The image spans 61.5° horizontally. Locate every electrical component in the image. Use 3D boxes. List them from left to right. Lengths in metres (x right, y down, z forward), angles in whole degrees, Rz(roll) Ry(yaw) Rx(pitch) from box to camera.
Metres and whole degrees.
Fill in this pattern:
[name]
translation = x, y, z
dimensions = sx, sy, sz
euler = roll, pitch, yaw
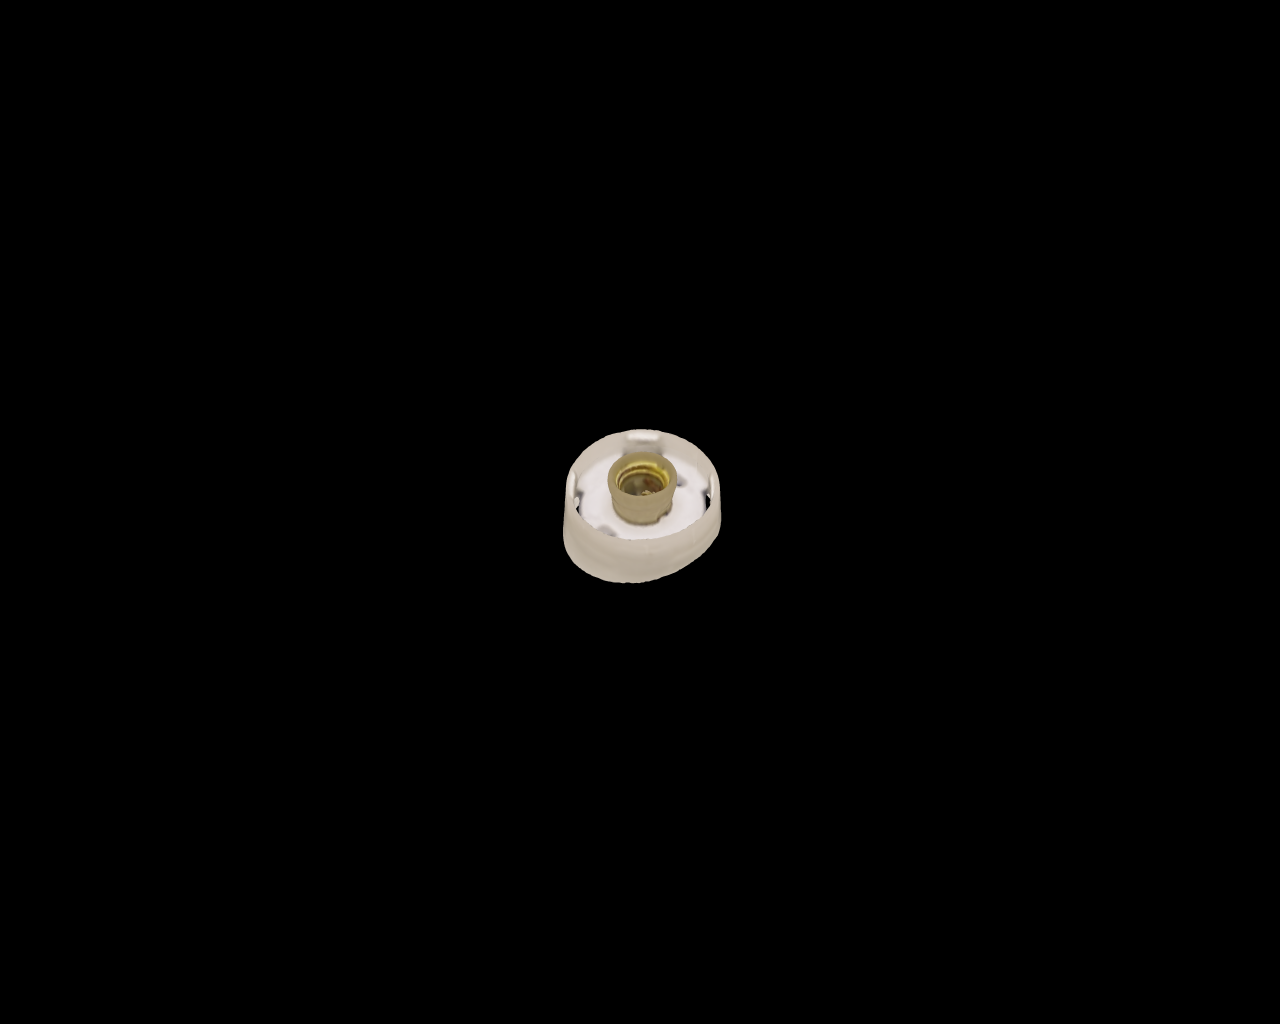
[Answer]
[electrical component]
translation = 0.001, -0.003, 0.650
dimensions = 0.099, 0.099, 0.064
euler = 0, -40, 0
